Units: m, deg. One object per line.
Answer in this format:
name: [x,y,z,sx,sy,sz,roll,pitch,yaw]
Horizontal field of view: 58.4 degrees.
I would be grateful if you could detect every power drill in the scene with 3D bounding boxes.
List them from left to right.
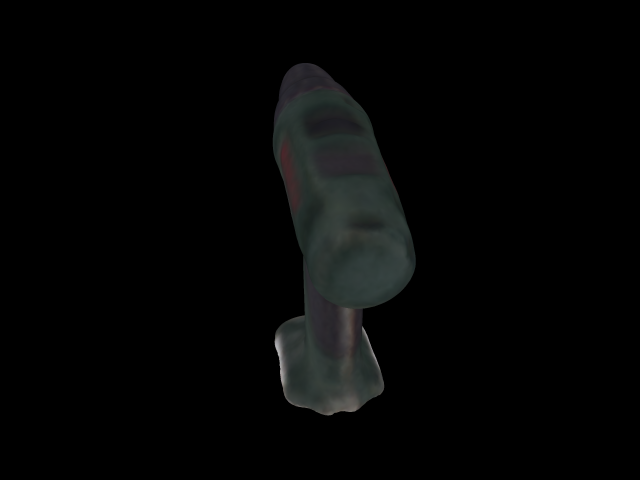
power drill: [0.004,0.001,0.400,0.076,0.208,0.229,-5,28,-10]
